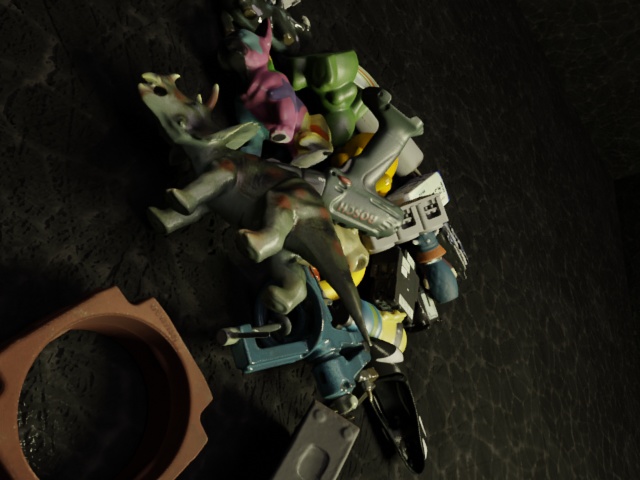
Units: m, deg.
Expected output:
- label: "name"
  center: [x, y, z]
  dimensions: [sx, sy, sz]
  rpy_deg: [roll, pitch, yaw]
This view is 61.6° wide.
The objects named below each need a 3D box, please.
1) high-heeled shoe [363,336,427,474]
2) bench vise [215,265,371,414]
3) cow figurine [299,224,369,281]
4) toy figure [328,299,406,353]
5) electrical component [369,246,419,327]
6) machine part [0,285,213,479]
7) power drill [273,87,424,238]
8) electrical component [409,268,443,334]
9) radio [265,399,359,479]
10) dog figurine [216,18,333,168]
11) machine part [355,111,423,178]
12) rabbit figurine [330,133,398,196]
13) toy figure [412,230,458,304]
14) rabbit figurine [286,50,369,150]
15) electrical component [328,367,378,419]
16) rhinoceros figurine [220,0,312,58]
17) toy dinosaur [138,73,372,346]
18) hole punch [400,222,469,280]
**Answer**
- label: "high-heeled shoe"
  center: [0.117, 0.269, 0.862]
  dimensions: [0.145, 0.086, 0.248]
  rpy_deg: [-99, 164, -45]
- label: "bench vise"
  center: [-0.038, 0.138, 0.716]
  dimensions: [0.240, 0.129, 0.223]
  rpy_deg: [3, 70, -54]
- label: "cow figurine"
  center: [-0.002, -0.003, 0.855]
  dimensions: [0.195, 0.085, 0.127]
  rpy_deg: [30, 49, -28]
- label: "toy figure"
  center: [0.076, 0.149, 0.892]
  dimensions: [0.180, 0.082, 0.089]
  rpy_deg: [28, 70, -48]
- label: "electrical component"
  center: [0.138, 0.081, 0.993]
  dimensions: [0.114, 0.058, 0.134]
  rpy_deg: [53, 39, -46]
- label: "machine part"
  center: [-0.222, 0.164, 0.525]
  dimensions: [0.201, 0.087, 0.201]
  rpy_deg: [-40, 104, -50]
- label: "power drill"
  center: [0.050, -0.120, 0.797]
  dimensions: [0.232, 0.086, 0.207]
  rpy_deg: [31, 81, -21]
- label: "electrical component"
  center: [0.194, 0.119, 1.069]
  dimensions: [0.075, 0.048, 0.119]
  rpy_deg: [-15, 82, -53]
- label: "radio"
  center: [-0.039, 0.310, 0.634]
  dimensions: [0.073, 0.131, 0.229]
  rpy_deg: [30, 42, 7]
- label: "dog figurine"
  center: [-0.076, -0.232, 0.854]
  dimensions: [0.191, 0.108, 0.219]
  rpy_deg: [6, 68, -48]
- label: "machine part"
  center: [0.138, -0.214, 1.115]
  dimensions: [0.243, 0.079, 0.079]
  rpy_deg: [47, 44, -25]
- label: "rabbit figurine"
  center: [0.066, -0.097, 0.934]
  dimensions: [0.122, 0.162, 0.173]
  rpy_deg: [43, 70, -8]
- label: "toy figure"
  center: [0.222, 0.047, 1.053]
  dimensions: [0.064, 0.058, 0.154]
  rpy_deg: [-22, 90, -34]
- label: "rabbit figurine"
  center: [0.023, -0.257, 0.992]
  dimensions: [0.159, 0.121, 0.170]
  rpy_deg: [-28, 120, -44]
- label: "electrical component"
  center: [0.047, 0.223, 0.818]
  dimensions: [0.045, 0.102, 0.078]
  rpy_deg: [-10, 56, -52]
- label: "rhinoceros figurine"
  center: [-0.091, -0.372, 0.927]
  dimensions: [0.190, 0.073, 0.112]
  rpy_deg: [12, 55, -45]
- label: "toy dinosaur"
  center: [-0.069, -0.044, 0.668]
  dimensions: [0.405, 0.131, 0.192]
  rpy_deg: [36, 56, 7]
- label: "hole punch"
  center: [0.241, 0.020, 1.123]
  dimensions: [0.142, 0.116, 0.092]
  rpy_deg: [61, 31, -13]
